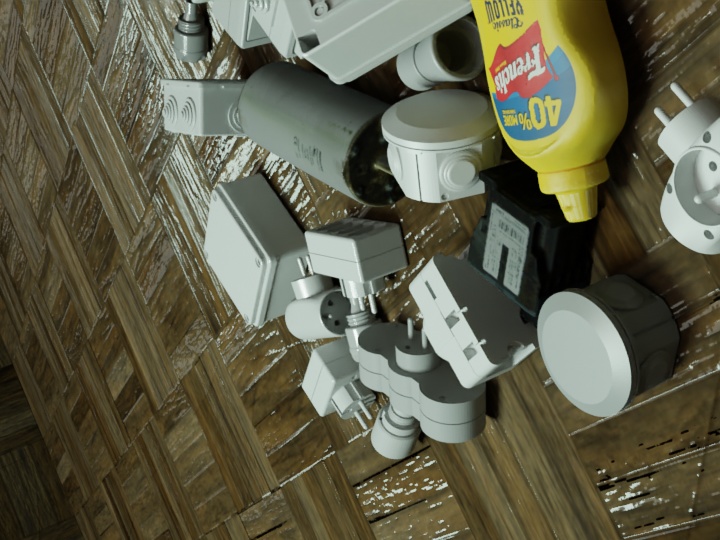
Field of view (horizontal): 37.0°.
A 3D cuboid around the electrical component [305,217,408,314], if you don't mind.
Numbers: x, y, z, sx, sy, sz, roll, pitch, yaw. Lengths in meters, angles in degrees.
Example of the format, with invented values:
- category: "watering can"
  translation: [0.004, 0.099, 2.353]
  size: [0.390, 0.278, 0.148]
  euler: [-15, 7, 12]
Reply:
- category: "electrical component"
  translation: [0.000, 0.000, 0.906]
  size: [0.083, 0.047, 0.075]
  euler: [12, 119, 58]

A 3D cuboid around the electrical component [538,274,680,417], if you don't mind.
- category: "electrical component"
  translation: [0.151, 0.045, 0.660]
  size: [0.080, 0.051, 0.080]
  euler: [40, 140, 44]

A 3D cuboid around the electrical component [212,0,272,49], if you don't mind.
- category: "electrical component"
  translation: [-0.079, -0.226, 0.883]
  size: [0.061, 0.062, 0.096]
  euler: [52, 148, 30]

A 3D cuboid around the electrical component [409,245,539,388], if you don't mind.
- category: "electrical component"
  translation: [0.081, 0.033, 0.778]
  size: [0.089, 0.050, 0.055]
  euler: [62, 151, 15]

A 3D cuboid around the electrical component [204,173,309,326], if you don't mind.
- category: "electrical component"
  translation: [-0.104, -0.020, 1.067]
  size: [0.108, 0.056, 0.108]
  euler: [54, 148, 27]

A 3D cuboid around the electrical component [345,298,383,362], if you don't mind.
- category: "electrical component"
  translation: [0.003, 0.048, 0.946]
  size: [0.035, 0.035, 0.061]
  euler: [-9, 97, 62]

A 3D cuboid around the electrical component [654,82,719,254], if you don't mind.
- category: "electrical component"
  translation: [0.179, -0.061, 0.548]
  size: [0.079, 0.044, 0.077]
  euler: [57, 150, 23]

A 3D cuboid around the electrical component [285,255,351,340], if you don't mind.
- category: "electrical component"
  translation: [-0.040, 0.024, 0.995]
  size: [0.077, 0.044, 0.079]
  euler: [-12, 97, 62]

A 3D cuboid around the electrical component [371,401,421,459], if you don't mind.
- category: "electrical component"
  translation: [0.035, 0.131, 0.936]
  size: [0.040, 0.040, 0.078]
  euler: [53, 147, 30]

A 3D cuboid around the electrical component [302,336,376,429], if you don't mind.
- category: "electrical component"
  translation: [-0.011, 0.112, 0.999]
  size: [0.076, 0.047, 0.065]
  euler: [55, 149, 26]

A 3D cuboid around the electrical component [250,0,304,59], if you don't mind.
- category: "electrical component"
  translation: [-0.033, -0.197, 0.782]
  size: [0.061, 0.096, 0.061]
  euler: [56, 150, 24]

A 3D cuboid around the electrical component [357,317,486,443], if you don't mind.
- category: "electrical component"
  translation: [0.048, 0.074, 0.863]
  size: [0.138, 0.052, 0.073]
  euler: [33, 135, 49]

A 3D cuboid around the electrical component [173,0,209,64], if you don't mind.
- category: "electrical component"
  translation: [-0.167, -0.237, 1.062]
  size: [0.035, 0.035, 0.061]
  euler: [46, 142, 37]

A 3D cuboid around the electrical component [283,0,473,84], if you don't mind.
- category: "electrical component"
  translation: [0.005, -0.194, 0.687]
  size: [0.109, 0.056, 0.108]
  euler: [-27, 67, 21]

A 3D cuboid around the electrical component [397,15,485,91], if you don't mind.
- category: "electrical component"
  translation: [0.053, -0.143, 0.726]
  size: [0.065, 0.044, 0.044]
  euler: [-5, 103, 66]

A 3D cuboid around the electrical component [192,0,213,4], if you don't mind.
- category: "electrical component"
  translation: [-0.126, -0.275, 0.935]
  size: [0.096, 0.061, 0.061]
  euler: [-20, 90, 62]

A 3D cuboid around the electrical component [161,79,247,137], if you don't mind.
- category: "electrical component"
  translation: [-0.125, -0.148, 0.978]
  size: [0.100, 0.100, 0.048]
  euler: [18, 110, 56]

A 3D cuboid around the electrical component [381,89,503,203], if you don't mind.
- category: "electrical component"
  translation: [0.056, -0.085, 0.716]
  size: [0.080, 0.080, 0.051]
  euler: [36, 143, 47]
